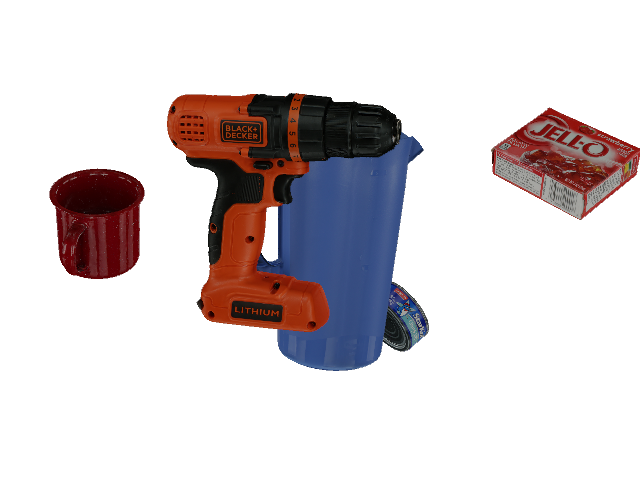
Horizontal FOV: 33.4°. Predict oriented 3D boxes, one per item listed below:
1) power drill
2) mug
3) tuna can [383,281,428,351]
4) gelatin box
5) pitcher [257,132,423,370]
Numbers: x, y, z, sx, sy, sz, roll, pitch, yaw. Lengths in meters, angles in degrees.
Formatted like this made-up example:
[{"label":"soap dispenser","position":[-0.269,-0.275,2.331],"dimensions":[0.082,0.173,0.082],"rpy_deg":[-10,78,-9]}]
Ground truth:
[{"label":"power drill","position":[-0.029,-0.024,0.849],"dimensions":[0.184,0.188,0.057],"rpy_deg":[5,17,14]},{"label":"mug","position":[-0.227,-0.009,1.069],"dimensions":[0.093,0.081,0.117],"rpy_deg":[10,33,7]},{"label":"tuna can","position":[0.088,0.091,1.282],"dimensions":[0.033,0.086,0.086],"rpy_deg":[-38,17,-23]},{"label":"gelatin box","position":[0.190,-0.062,0.829],"dimensions":[0.073,0.030,0.089],"rpy_deg":[-34,49,-29]},{"label":"pitcher","position":[0.007,0.001,1.066],"dimensions":[0.149,0.243,0.144],"rpy_deg":[10,16,22]}]
